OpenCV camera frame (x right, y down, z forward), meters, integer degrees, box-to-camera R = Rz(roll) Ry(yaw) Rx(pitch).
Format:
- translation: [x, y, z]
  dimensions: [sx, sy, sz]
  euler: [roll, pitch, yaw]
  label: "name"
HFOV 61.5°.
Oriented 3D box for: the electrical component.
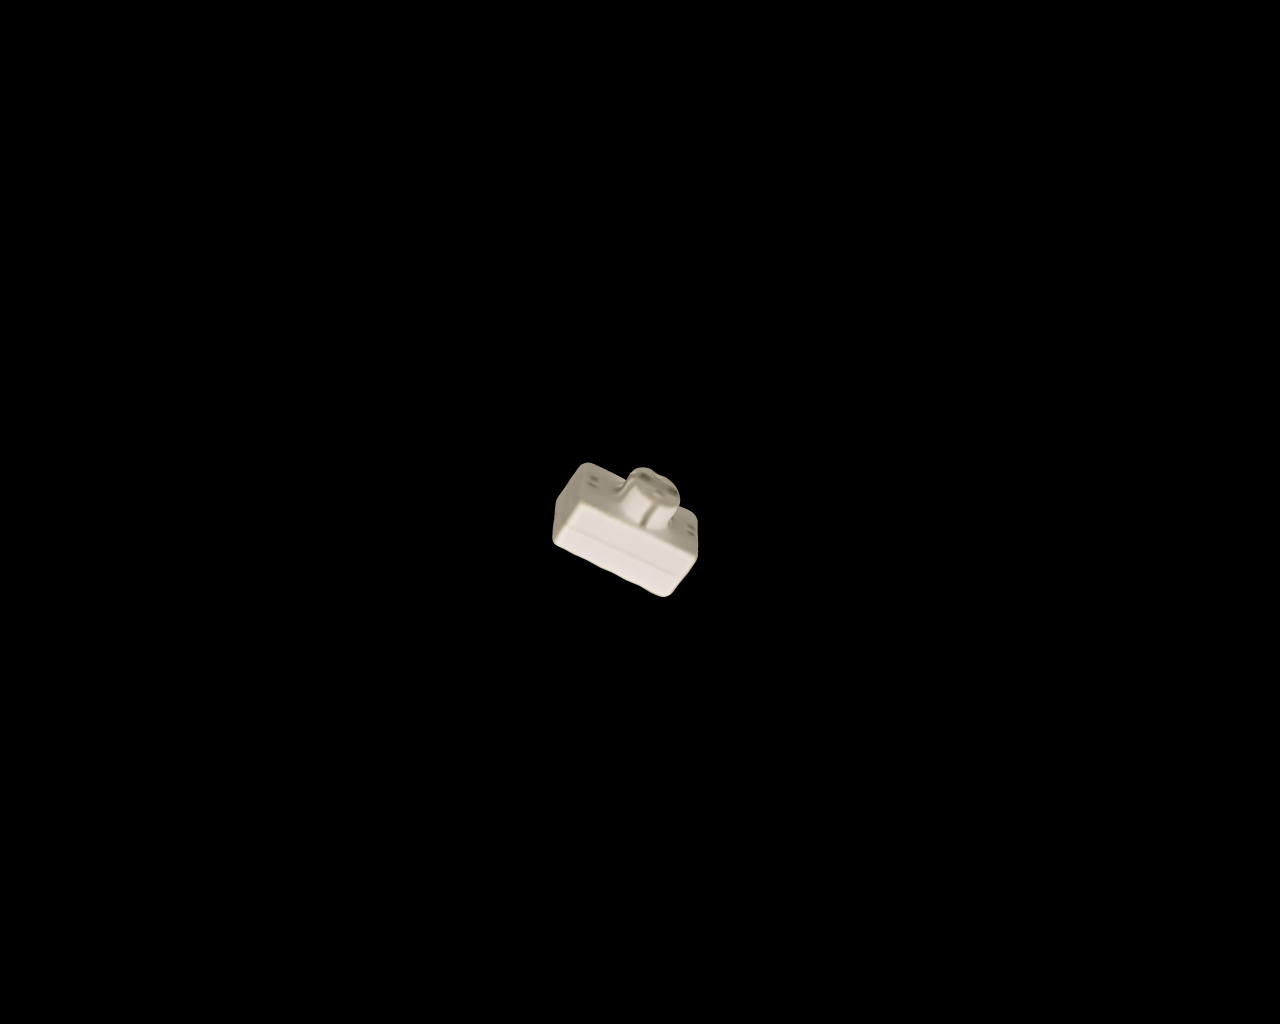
- translation: [0.001, -0.003, 0.650]
  dimensions: [0.083, 0.075, 0.047]
  euler: [26, 30, -17]
  label: "electrical component"
